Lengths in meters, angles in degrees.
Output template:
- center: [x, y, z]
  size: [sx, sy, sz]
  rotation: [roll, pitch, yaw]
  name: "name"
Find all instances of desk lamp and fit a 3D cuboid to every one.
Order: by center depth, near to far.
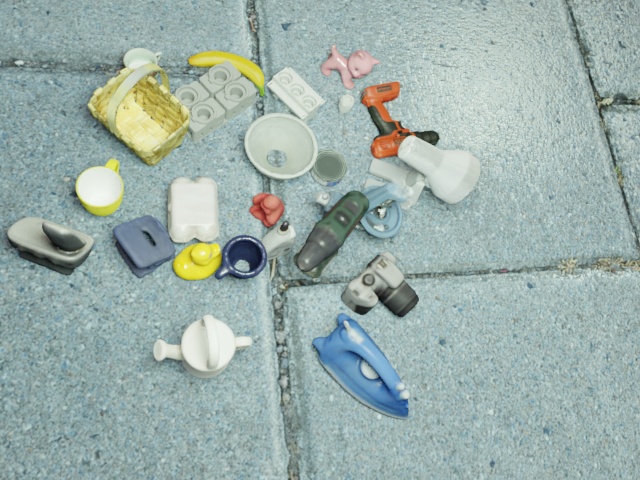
- center: [0.229, -0.150, 1.303]
  size: [0.203, 0.213, 0.118]
  rotation: [19, 67, -7]
  name: "desk lamp"

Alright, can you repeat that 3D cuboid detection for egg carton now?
- center: [-0.271, -0.065, 1.222]
  size: [0.107, 0.069, 0.150]
  rotation: [-2, 71, -15]
  name: "egg carton"

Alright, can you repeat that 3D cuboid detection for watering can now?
- center: [-0.216, 0.201, 1.072]
  size: [0.173, 0.194, 0.101]
  rotation: [-27, 79, -21]
  name: "watering can"

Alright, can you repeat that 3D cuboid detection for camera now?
- center: [0.143, 0.111, 1.248]
  size: [0.137, 0.100, 0.143]
  rotation: [45, 66, 4]
  name: "camera"

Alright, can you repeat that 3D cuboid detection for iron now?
- center: [0.111, 0.263, 1.163]
  size: [0.258, 0.141, 0.119]
  rotation: [46, 67, 5]
  name: "iron"

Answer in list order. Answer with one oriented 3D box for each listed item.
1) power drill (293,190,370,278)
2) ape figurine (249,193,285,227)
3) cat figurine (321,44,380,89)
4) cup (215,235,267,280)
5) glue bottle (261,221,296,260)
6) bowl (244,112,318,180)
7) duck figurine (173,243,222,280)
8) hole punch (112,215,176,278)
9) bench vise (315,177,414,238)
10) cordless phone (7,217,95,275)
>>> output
- center: [0.011, 0.004, 1.194]
  size: [0.075, 0.208, 0.230]
  rotation: [38, 66, 1]
  name: "power drill"
- center: [-0.111, -0.073, 1.254]
  size: [0.076, 0.092, 0.078]
  rotation: [-7, 73, -17]
  name: "ape figurine"
- center: [0.078, -0.442, 1.422]
  size: [0.128, 0.117, 0.067]
  rotation: [28, 66, -3]
  name: "cat figurine"
- center: [-0.170, 0.054, 1.191]
  size: [0.118, 0.095, 0.091]
  rotation: [-38, 83, -23]
  name: "cup"
- center: [-0.083, -0.005, 1.192]
  size: [0.078, 0.173, 0.037]
  rotation: [-17, 75, -19]
  name: "glue bottle"
- center: [-0.092, -0.203, 1.315]
  size: [0.168, 0.074, 0.167]
  rotation: [5, 70, -13]
  name: "bowl"
- center: [-0.251, 0.036, 1.181]
  size: [0.105, 0.086, 0.077]
  rotation: [-20, 77, -20]
  name: "duck figurine"
- center: [-0.355, 0.004, 1.163]
  size: [0.101, 0.091, 0.108]
  rotation: [-35, 82, -23]
  name: "hole punch"
- center: [0.101, -0.066, 1.236]
  size: [0.208, 0.219, 0.121]
  rotation: [-3, 71, -15]
  name: "bench vise"
- center: [-0.514, -0.013, 1.077]
  size: [0.148, 0.185, 0.094]
  rotation: [18, 67, -7]
  name: "cordless phone"
